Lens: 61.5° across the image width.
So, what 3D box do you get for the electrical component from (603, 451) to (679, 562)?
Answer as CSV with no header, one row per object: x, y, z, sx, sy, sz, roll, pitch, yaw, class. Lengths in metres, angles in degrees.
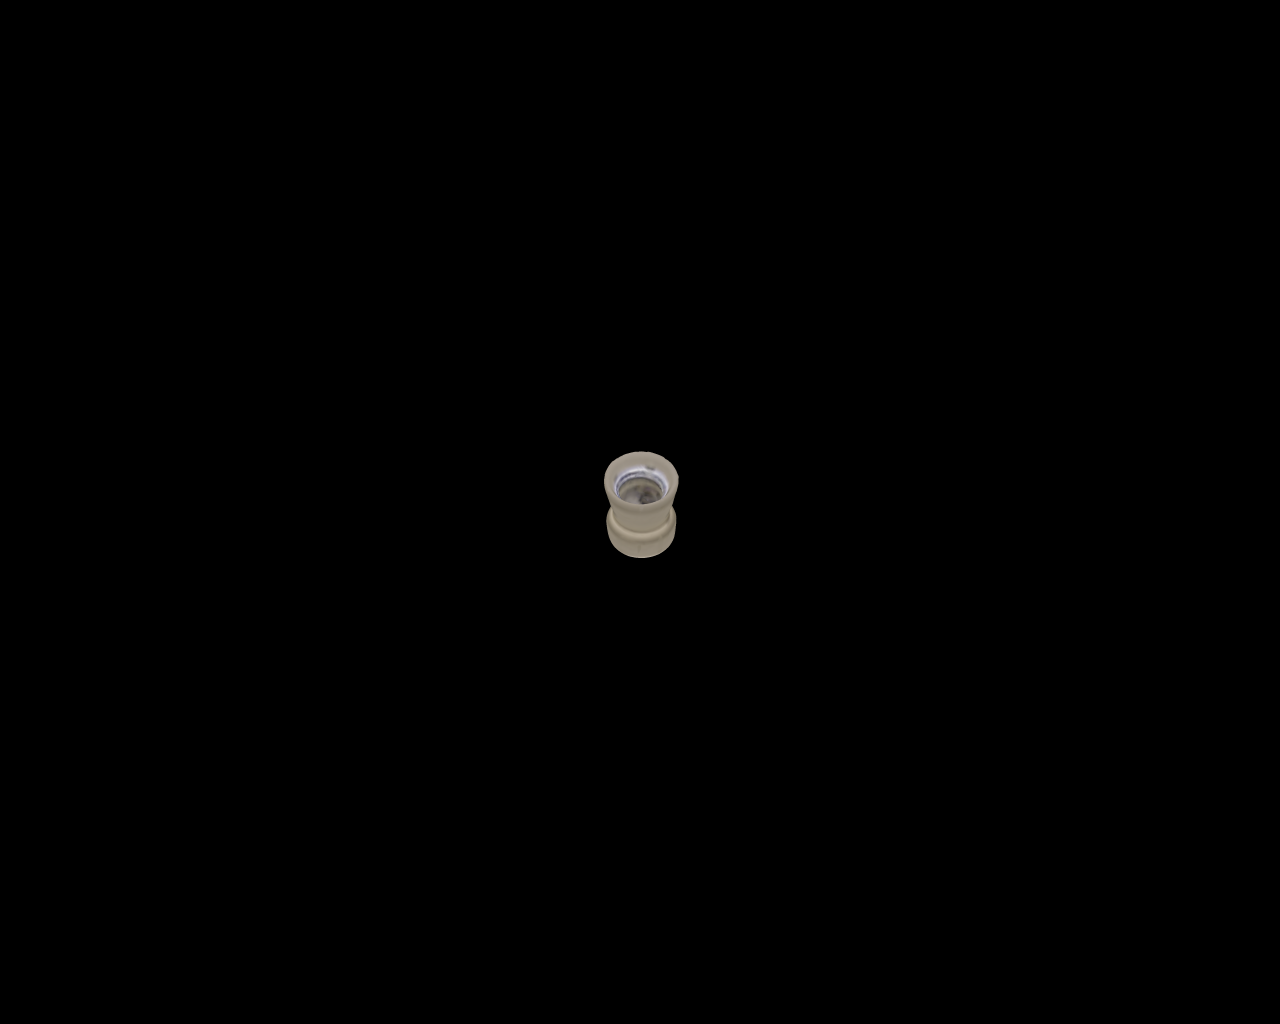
0.001,-0.003,0.650,0.045,0.045,0.055,0,-40,0,electrical component
